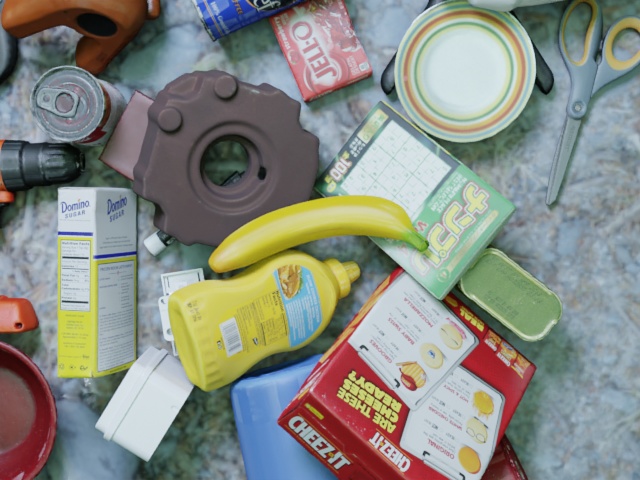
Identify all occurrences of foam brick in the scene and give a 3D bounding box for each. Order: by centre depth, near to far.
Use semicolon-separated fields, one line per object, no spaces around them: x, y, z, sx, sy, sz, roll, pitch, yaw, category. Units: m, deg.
-0.169;-0.096;1.027;0.051;0.053;0.078;29;92;1;foam brick

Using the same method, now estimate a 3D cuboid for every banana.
-0.003;-0.010;0.969;0.198;0.069;0.037;-8;124;2;banana

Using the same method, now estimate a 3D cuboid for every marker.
-0.119;-0.028;1.043;0.121;0.020;0.020;-37;90;3;marker

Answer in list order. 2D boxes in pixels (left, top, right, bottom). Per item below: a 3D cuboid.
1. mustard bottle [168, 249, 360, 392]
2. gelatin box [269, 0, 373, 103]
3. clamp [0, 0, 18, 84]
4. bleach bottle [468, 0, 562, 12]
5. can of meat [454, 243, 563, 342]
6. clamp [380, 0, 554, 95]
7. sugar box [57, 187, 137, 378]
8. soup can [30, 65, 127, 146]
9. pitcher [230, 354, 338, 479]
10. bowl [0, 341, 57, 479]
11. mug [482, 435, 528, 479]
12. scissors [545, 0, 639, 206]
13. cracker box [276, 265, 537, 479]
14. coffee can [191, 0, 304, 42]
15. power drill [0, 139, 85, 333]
-0.043;0.061;0.996;0.191;0.058;0.096;-23;111;-27;mustard bottle
0.001;-0.186;1.026;0.073;0.030;0.089;-22;90;4;gelatin box
-0.318;-0.212;1.037;0.120;0.039;0.171;6;98;8;clamp
0.221;-0.270;0.967;0.250;0.068;0.102;-14;85;-9;bleach bottle
0.174;0.048;0.999;0.102;0.084;0.057;37;93;0;can of meat
0.131;-0.234;1.014;0.164;0.036;0.210;-7;96;2;clamp
-0.211;0.038;1.012;0.048;0.093;0.176;-1;91;15;sugar box
-0.224;-0.124;1.003;0.068;0.102;0.068;0;92;2;soup can
0.004;0.233;0.992;0.149;0.145;0.243;-14;88;-10;pitcher
-0.329;0.171;1.043;0.162;0.055;0.162;0;92;3;bowl
0.150;0.227;1.012;0.081;0.093;0.117;-26;60;8;mug
0.266;-0.133;1.022;0.096;0.016;0.202;1;92;3;scissors
0.082;0.137;0.950;0.164;0.213;0.072;42;133;0;cracker box
-0.057;-0.259;0.990;0.140;0.103;0.103;-23;91;3;coffee can
-0.316;-0.004;1.036;0.184;0.057;0.187;-2;89;6;power drill
